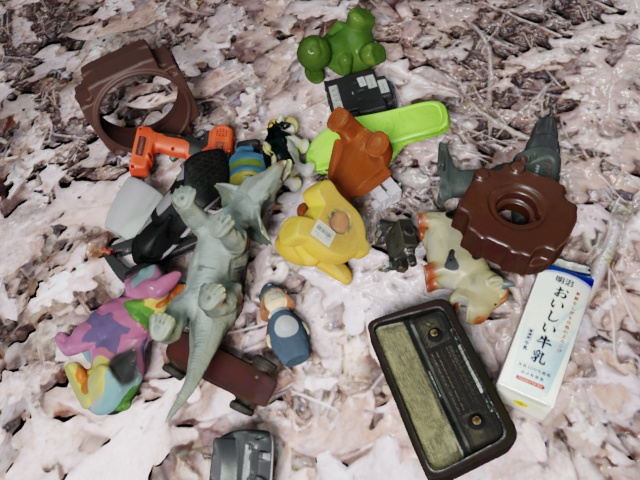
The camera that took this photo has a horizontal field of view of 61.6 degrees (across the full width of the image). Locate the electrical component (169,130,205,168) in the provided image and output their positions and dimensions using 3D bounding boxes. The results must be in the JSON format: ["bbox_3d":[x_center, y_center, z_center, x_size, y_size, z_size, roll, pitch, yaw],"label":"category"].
[{"bbox_3d":[-0.261,-0.185,1.097,0.063,0.021,0.094,33,69,26],"label":"electrical component"}]

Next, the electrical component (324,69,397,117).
[{"bbox_3d":[0.083,-0.275,1.068,0.134,0.058,0.115,-12,60,3],"label":"electrical component"}]

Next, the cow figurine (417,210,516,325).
[{"bbox_3d":[0.224,0.041,0.838,0.127,0.085,0.195,-11,57,11],"label":"cow figurine"}]

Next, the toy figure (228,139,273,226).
[{"bbox_3d":[-0.134,-0.099,0.989,0.089,0.082,0.180,-17,61,13],"label":"toy figure"}]

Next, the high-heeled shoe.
[{"bbox_3d":[-0.245,-0.057,0.955,0.086,0.145,0.249,38,42,-9],"label":"high-heeled shoe"}]

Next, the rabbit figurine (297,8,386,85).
[{"bbox_3d":[0.018,-0.385,1.082,0.170,0.159,0.121,-18,97,-33],"label":"rabbit figurine"}]

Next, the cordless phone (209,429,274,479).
[{"bbox_3d":[-0.058,0.333,0.724,0.184,0.088,0.146,3,58,-1],"label":"cordless phone"}]

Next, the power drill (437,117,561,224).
[{"bbox_3d":[0.306,-0.123,0.929,0.207,0.086,0.232,7,63,5],"label":"power drill"}]

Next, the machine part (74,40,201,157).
[{"bbox_3d":[-0.353,-0.268,1.057,0.201,0.201,0.087,-27,53,-7],"label":"machine part"}]

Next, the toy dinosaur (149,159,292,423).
[{"bbox_3d":[-0.153,0.057,0.811,0.131,0.192,0.404,10,79,20],"label":"toy dinosaur"}]

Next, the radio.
[{"bbox_3d":[0.166,0.204,0.751,0.131,0.073,0.230,-20,58,-2],"label":"radio"}]

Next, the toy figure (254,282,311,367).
[{"bbox_3d":[-0.060,0.125,0.854,0.064,0.057,0.155,2,47,-35],"label":"toy figure"}]

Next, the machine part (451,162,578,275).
[{"bbox_3d":[0.289,-0.035,0.799,0.179,0.056,0.179,-1,56,1],"label":"machine part"}]

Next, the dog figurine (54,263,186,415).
[{"bbox_3d":[-0.284,0.140,0.837,0.219,0.108,0.192,-35,62,-3],"label":"dog figurine"}]

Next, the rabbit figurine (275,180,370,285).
[{"bbox_3d":[-0.002,-0.003,0.875,0.162,0.173,0.122,30,61,-24],"label":"rabbit figurine"}]

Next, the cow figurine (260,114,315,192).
[{"bbox_3d":[-0.074,-0.177,1.000,0.068,0.098,0.167,-40,46,29],"label":"cow figurine"}]

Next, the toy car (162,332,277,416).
[{"bbox_3d":[-0.153,0.197,0.826,0.202,0.053,0.089,18,69,25],"label":"toy car"}]

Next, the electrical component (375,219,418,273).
[{"bbox_3d":[0.123,0.009,0.885,0.045,0.078,0.102,3,63,-16],"label":"electrical component"}]

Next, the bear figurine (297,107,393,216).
[{"bbox_3d":[0.033,-0.102,0.905,0.120,0.132,0.196,40,95,22],"label":"bear figurine"}]

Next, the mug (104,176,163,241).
[{"bbox_3d":[-0.359,-0.057,1.007,0.110,0.080,0.107,17,69,35],"label":"mug"}]
